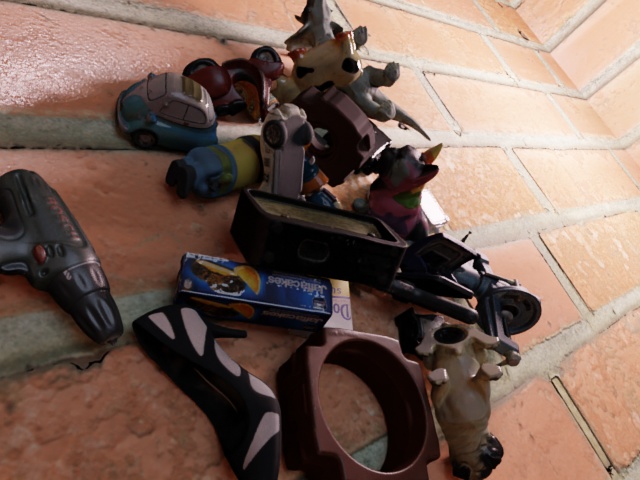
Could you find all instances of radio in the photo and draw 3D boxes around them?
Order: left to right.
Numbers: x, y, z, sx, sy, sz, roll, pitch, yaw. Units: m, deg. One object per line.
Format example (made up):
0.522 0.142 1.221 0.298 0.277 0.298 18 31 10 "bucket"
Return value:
-0.002 -0.002 0.756 0.229 0.073 0.131 10 18 -21 "radio"

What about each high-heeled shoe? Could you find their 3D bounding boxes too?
-0.131 0.183 0.601 0.145 0.086 0.249 8 48 -32 "high-heeled shoe"

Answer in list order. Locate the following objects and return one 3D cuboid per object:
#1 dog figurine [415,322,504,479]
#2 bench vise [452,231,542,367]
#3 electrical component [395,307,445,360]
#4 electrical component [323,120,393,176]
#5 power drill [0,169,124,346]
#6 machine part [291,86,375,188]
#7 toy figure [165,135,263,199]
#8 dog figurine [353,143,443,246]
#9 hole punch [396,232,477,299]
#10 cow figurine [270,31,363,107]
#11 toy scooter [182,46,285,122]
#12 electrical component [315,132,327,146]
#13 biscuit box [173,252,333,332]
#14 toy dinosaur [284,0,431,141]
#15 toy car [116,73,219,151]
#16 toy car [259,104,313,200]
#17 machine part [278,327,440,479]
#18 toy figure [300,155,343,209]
0.213 0.240 0.814 0.172 0.121 0.190 -63 146 -60 "dog figurine"
0.317 0.123 0.988 0.223 0.129 0.241 33 35 -16 "bench vise"
0.188 0.163 0.901 0.119 0.048 0.075 18 48 -29 "electrical component"
0.087 -0.196 1.106 0.134 0.058 0.115 45 43 0 "electrical component"
-0.335 0.028 0.557 0.207 0.086 0.232 -13 65 -40 "power drill"
0.005 -0.177 0.940 0.179 0.179 0.056 41 44 -5 "machine part"
-0.143 -0.111 0.821 0.180 0.089 0.082 -19 76 -49 "toy figure"
0.154 -0.067 0.934 0.191 0.219 0.108 35 45 -11 "dog figurine"
0.199 0.046 0.933 0.142 0.116 0.092 22 73 -38 "hole punch"
-0.013 -0.307 1.028 0.085 0.195 0.127 -61 132 -70 "cow figurine"
-0.139 -0.251 0.917 0.184 0.075 0.135 -17 78 -10 "toy scooter"
-0.014 -0.185 1.039 0.094 0.021 0.063 39 41 -7 "electrical component"
-0.085 0.072 0.705 0.203 0.062 0.059 11 53 -16 "biscuit box"
0.069 -0.354 1.167 0.131 0.192 0.404 -42 110 -9 "toy dinosaur"
-0.220 -0.197 0.819 0.161 0.103 0.109 14 51 -29 "toy car"
-0.057 -0.107 0.828 0.056 0.201 0.073 19 22 36 "toy car"
0.048 0.227 0.707 0.201 0.087 0.201 14 49 -29 "machine part"
-0.008 -0.074 0.896 0.154 0.064 0.058 66 -6 -13 "toy figure"
